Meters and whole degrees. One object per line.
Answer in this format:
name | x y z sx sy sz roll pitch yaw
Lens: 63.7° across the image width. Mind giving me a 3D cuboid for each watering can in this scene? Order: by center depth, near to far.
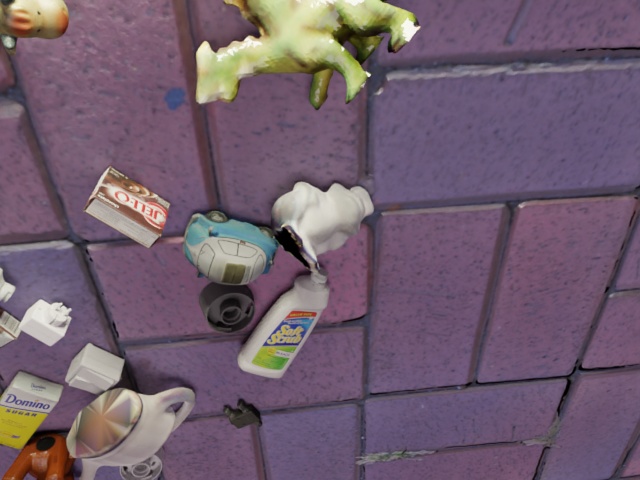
watering can | -0.411 0.406 1.019 0.349 0.106 0.220 -38 148 -7

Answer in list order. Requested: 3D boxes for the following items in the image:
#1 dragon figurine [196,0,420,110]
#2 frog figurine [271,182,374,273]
dragon figurine | -0.006 -0.315 0.650 0.241 0.124 0.407 38 103 -19
frog figurine | 0.003 -0.042 0.844 0.161 0.123 0.135 -46 115 -20
